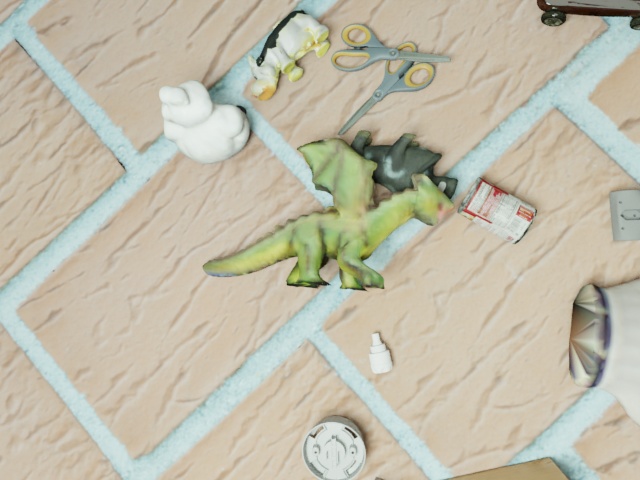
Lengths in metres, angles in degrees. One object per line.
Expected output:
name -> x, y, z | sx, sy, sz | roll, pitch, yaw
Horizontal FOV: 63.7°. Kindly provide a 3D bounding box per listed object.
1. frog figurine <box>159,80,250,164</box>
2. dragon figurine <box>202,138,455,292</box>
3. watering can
frog figurine -> -0.191, -0.191, 0.843 | 0.137, 0.159, 0.123 | 4, 88, 7
dragon figurine -> 0.003, -0.041, 0.823 | 0.410, 0.121, 0.244 | 4, 84, 15
watering can -> 0.493, 0.115, 0.768 | 0.224, 0.102, 0.352 | 10, 73, 8
